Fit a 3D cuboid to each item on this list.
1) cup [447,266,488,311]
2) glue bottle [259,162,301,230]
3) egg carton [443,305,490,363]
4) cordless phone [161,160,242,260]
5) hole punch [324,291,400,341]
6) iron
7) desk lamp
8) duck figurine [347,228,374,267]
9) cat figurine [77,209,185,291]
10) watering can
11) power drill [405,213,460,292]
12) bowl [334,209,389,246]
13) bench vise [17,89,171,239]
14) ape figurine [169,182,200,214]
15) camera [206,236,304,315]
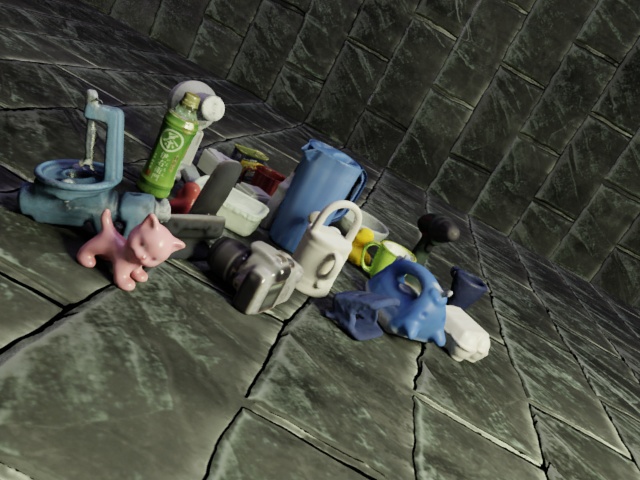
[{"bbox_3d":[0.364,0.131,1.491,0.092,0.095,0.117,14,22,-39],"label":"cup"},{"bbox_3d":[-0.082,-0.104,1.328,0.037,0.173,0.078,35,18,19],"label":"glue bottle"},{"bbox_3d":[0.292,0.197,1.231,0.108,0.069,0.150,13,23,-41],"label":"egg carton"},{"bbox_3d":[-0.216,-0.063,0.982,0.094,0.185,0.148,36,19,23],"label":"cordless phone"},{"bbox_3d":[0.079,0.124,1.070,0.100,0.091,0.109,38,19,28],"label":"hole punch"},{"bbox_3d":[0.181,0.105,1.199,0.119,0.141,0.257,18,20,-31],"label":"iron"},{"bbox_3d":[-0.302,-0.262,1.363,0.118,0.213,0.202,16,21,-35],"label":"desk lamp"},{"bbox_3d":[0.104,0.013,1.434,0.078,0.086,0.104,22,18,-21],"label":"duck figurine"},{"bbox_3d":[-0.267,0.004,0.825,0.128,0.117,0.067,30,17,3],"label":"cat figurine"},{"bbox_3d":[0.009,0.003,1.128,0.101,0.194,0.172,9,26,-48],"label":"watering can"},{"bbox_3d":[0.269,0.026,1.449,0.076,0.208,0.229,26,17,-10],"label":"power drill"},{"bbox_3d":[0.101,-0.031,1.571,0.167,0.074,0.167,26,17,-8],"label":"bowl"},{"bbox_3d":[-0.323,-0.105,0.872,0.208,0.219,0.121,16,21,-36],"label":"bench vise"},{"bbox_3d":[-0.255,-0.070,1.096,0.078,0.092,0.076,8,27,-49],"label":"ape figurine"},{"bbox_3d":[-0.113,0.044,0.981,0.136,0.101,0.143,35,18,18],"label":"camera"}]
